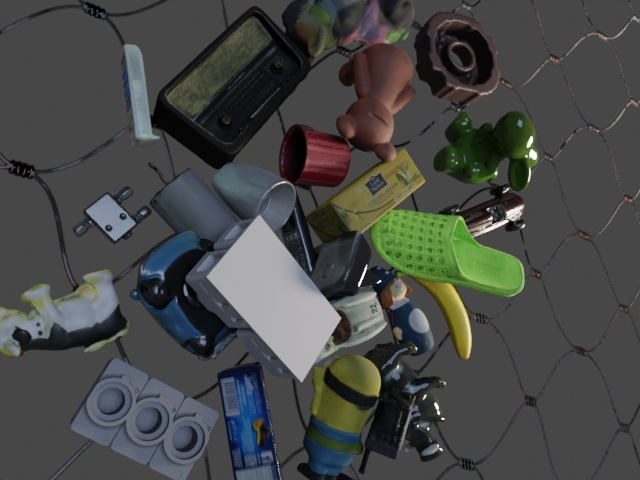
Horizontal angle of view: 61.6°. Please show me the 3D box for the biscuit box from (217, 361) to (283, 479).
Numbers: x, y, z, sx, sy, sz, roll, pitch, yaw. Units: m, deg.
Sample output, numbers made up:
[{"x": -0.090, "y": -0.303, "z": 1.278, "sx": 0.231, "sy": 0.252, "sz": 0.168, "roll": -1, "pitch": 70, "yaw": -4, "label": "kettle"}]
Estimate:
[{"x": -0.088, "y": 0.265, "z": 0.705, "sx": 0.059, "sy": 0.063, "sz": 0.202, "roll": -10, "pitch": 83, "yaw": -5, "label": "biscuit box"}]

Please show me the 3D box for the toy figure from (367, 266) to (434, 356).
[{"x": 0.129, "y": 0.108, "z": 0.858, "sx": 0.154, "sy": 0.058, "sz": 0.064, "roll": 61, "pitch": 23, "yaw": 0, "label": "toy figure"}]

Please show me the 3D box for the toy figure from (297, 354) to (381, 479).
[{"x": 0.029, "y": 0.249, "z": 0.750, "sx": 0.082, "sy": 0.089, "sz": 0.180, "roll": 27, "pitch": 78, "yaw": -54, "label": "toy figure"}]

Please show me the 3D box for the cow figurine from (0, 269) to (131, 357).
[{"x": -0.319, "y": 0.100, "z": 0.639, "sx": 0.167, "sy": 0.068, "sz": 0.098, "roll": -19, "pitch": 93, "yaw": -27, "label": "cow figurine"}]

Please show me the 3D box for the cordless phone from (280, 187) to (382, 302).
[{"x": -0.002, "y": -0.002, "z": 0.768, "sx": 0.089, "sy": 0.147, "sz": 0.184, "roll": -14, "pitch": 83, "yaw": -37, "label": "cordless phone"}]

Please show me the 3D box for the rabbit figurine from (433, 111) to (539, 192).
[{"x": 0.306, "y": -0.153, "z": 0.934, "sx": 0.159, "sy": 0.170, "sz": 0.121, "roll": 38, "pitch": 66, "yaw": -13, "label": "rabbit figurine"}]

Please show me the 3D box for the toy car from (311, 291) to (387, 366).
[{"x": 0.008, "y": 0.134, "z": 0.792, "sx": 0.202, "sy": 0.056, "sz": 0.073, "roll": -19, "pitch": 87, "yaw": -28, "label": "toy car"}]

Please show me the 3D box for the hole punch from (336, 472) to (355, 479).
[{"x": 0.022, "y": 0.378, "z": 0.716, "sx": 0.142, "sy": 0.116, "sz": 0.092, "roll": -19, "pitch": 79, "yaw": -28, "label": "hole punch"}]

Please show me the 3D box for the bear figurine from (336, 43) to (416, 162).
[{"x": 0.081, "y": -0.211, "z": 0.860, "sx": 0.120, "sy": 0.132, "sz": 0.196, "roll": 24, "pitch": 71, "yaw": -16, "label": "bear figurine"}]

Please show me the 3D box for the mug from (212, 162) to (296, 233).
[{"x": -0.095, "y": -0.062, "z": 0.765, "sx": 0.107, "sy": 0.109, "sz": 0.081, "roll": 32, "pitch": 78, "yaw": 26, "label": "mug"}]

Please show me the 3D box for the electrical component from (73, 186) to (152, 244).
[{"x": -0.275, "y": -0.027, "z": 0.710, "sx": 0.063, "sy": 0.021, "sz": 0.094, "roll": 49, "pitch": 63, "yaw": -9, "label": "electrical component"}]

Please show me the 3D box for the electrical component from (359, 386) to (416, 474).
[{"x": 0.092, "y": 0.269, "z": 0.743, "sx": 0.048, "sy": 0.074, "sz": 0.119, "roll": 15, "pitch": 89, "yaw": 17, "label": "electrical component"}]

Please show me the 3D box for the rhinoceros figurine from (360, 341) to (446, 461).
[{"x": 0.132, "y": 0.243, "z": 0.818, "sx": 0.112, "sy": 0.073, "sz": 0.190, "roll": -33, "pitch": 94, "yaw": -29, "label": "rhinoceros figurine"}]

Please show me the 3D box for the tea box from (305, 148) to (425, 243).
[{"x": 0.071, "y": -0.064, "z": 0.843, "sx": 0.169, "sy": 0.098, "sz": 0.068, "roll": -39, "pitch": 97, "yaw": -29, "label": "tea box"}]

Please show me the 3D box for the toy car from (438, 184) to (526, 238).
[{"x": 0.298, "y": -0.040, "z": 0.974, "sx": 0.202, "sy": 0.053, "sz": 0.089, "roll": -20, "pitch": 91, "yaw": -29, "label": "toy car"}]

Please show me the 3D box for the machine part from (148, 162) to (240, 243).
[{"x": -0.149, "y": -0.012, "z": 0.738, "sx": 0.243, "sy": 0.079, "sz": 0.079, "roll": 48, "pitch": 63, "yaw": -8, "label": "machine part"}]

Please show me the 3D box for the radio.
[{"x": -0.125, "y": -0.223, "z": 0.797, "sx": 0.131, "sy": 0.073, "sz": 0.229, "roll": 42, "pitch": 66, "yaw": -11, "label": "radio"}]

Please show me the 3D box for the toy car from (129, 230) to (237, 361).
[{"x": -0.174, "y": 0.072, "z": 0.691, "sx": 0.109, "sy": 0.103, "sz": 0.161, "roll": -45, "pitch": 115, "yaw": -36, "label": "toy car"}]

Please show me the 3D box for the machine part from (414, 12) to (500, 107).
[{"x": 0.259, "y": -0.343, "z": 1.020, "sx": 0.179, "sy": 0.056, "sz": 0.179, "roll": 6, "pitch": 75, "yaw": -24, "label": "machine part"}]

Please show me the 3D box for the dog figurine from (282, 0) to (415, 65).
[{"x": 0.042, "y": -0.350, "z": 0.892, "sx": 0.191, "sy": 0.108, "sz": 0.219, "roll": 36, "pitch": 70, "yaw": -18, "label": "dog figurine"}]
